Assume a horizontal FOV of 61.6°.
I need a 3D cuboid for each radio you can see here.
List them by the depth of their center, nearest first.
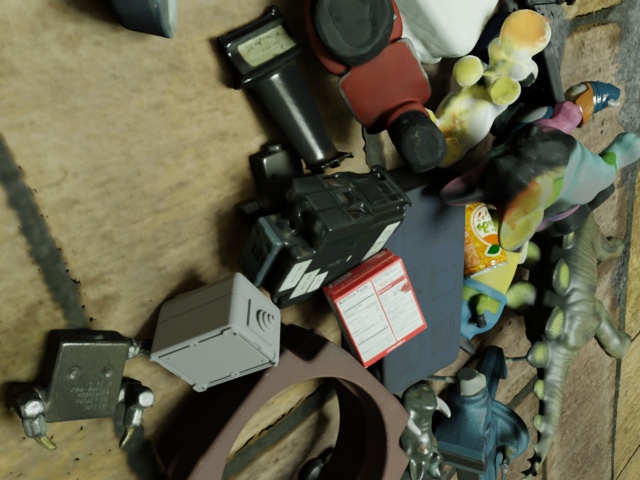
[{"bbox_3d":[0.091,0.042,0.584,0.131,0.073,0.229,-18,113,-36],"label":"radio"}]

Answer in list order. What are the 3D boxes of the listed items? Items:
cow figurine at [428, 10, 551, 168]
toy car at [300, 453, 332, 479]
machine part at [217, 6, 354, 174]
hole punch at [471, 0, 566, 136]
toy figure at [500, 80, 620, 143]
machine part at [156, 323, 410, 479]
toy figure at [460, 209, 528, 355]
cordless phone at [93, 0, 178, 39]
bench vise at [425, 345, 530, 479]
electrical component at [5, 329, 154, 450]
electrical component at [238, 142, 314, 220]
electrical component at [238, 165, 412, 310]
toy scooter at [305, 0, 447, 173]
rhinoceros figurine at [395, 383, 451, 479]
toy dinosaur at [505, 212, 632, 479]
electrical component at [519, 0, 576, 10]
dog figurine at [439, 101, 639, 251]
[{"bbox_3d":[0.170,-0.151,0.558,0.167,0.068,0.098,-48,166,17],"label":"cow figurine"},{"bbox_3d":[-0.016,0.320,0.572,0.202,0.074,0.056,-53,130,-17],"label":"toy car"},{"bbox_3d":[-0.024,-0.116,0.444,0.084,0.039,0.138,-46,111,-35],"label":"machine part"},{"bbox_3d":[0.229,-0.199,0.634,0.142,0.092,0.116,52,34,-35],"label":"hole punch"},{"bbox_3d":[0.307,-0.155,0.684,0.154,0.064,0.057,-35,136,8],"label":"toy figure"},{"bbox_3d":[-0.028,0.196,0.493,0.201,0.087,0.201,47,71,-29],"label":"machine part"},{"bbox_3d":[0.199,0.048,0.676,0.089,0.082,0.180,33,83,-44],"label":"toy figure"},{"bbox_3d":[-0.078,-0.208,0.363,0.184,0.089,0.146,-18,115,-57],"label":"cordless phone"},{"bbox_3d":[0.216,0.221,0.726,0.240,0.129,0.223,-48,122,-46],"label":"bench vise"},{"bbox_3d":[-0.168,0.108,0.393,0.102,0.045,0.078,19,92,-43],"label":"electrical component"},{"bbox_3d":[-0.035,-0.055,0.476,0.094,0.021,0.063,-29,120,-31],"label":"electrical component"},{"bbox_3d":[-0.001,-0.001,0.462,0.134,0.058,0.114,-15,148,-41],"label":"electrical component"},{"bbox_3d":[0.049,-0.148,0.472,0.075,0.135,0.183,-29,108,12],"label":"toy scooter"},{"bbox_3d":[0.087,0.247,0.618,0.073,0.112,0.190,-7,116,-38],"label":"rhinoceros figurine"},{"bbox_3d":[0.330,0.090,0.735,0.198,0.105,0.471,29,61,-32],"label":"toy dinosaur"},{"bbox_3d":[0.238,-0.309,0.606,0.119,0.075,0.047,17,92,-40],"label":"electrical component"},{"bbox_3d":[0.212,-0.048,0.555,0.219,0.109,0.191,-29,153,-30],"label":"dog figurine"}]
